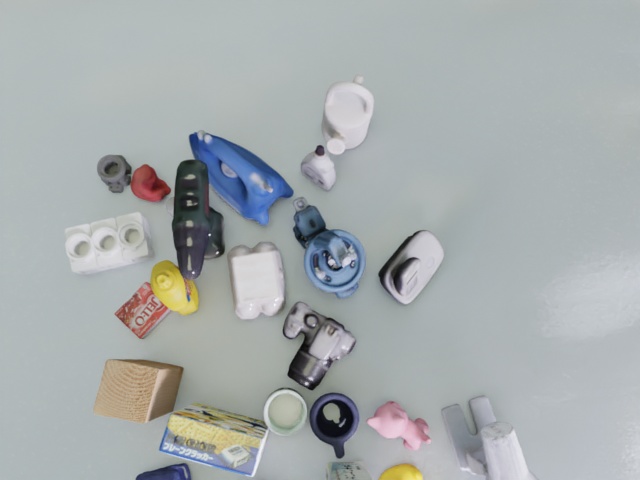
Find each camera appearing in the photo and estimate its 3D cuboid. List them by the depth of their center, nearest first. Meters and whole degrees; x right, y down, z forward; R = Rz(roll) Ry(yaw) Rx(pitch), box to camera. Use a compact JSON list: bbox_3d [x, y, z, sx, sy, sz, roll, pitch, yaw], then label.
[{"bbox_3d":[-0.019,0.208,1.104,0.143,0.101,0.137,30,79,4],"label":"camera"}]

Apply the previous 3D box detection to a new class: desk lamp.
[{"bbox_3d":[0.312,0.399,1.024,0.118,0.213,0.203,-17,80,-6],"label":"desk lamp"}]

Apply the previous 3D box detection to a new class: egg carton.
[{"bbox_3d":[-0.125,0.080,1.141,0.107,0.069,0.150,-10,79,-4],"label":"egg carton"}]

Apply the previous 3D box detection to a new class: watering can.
[{"bbox_3d":[0.057,-0.255,1.152,0.101,0.194,0.173,-4,79,-3],"label":"watering can"}]

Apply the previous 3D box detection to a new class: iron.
[{"bbox_3d":[-0.178,-0.152,1.148,0.258,0.141,0.119,39,80,5],"label":"iron"}]

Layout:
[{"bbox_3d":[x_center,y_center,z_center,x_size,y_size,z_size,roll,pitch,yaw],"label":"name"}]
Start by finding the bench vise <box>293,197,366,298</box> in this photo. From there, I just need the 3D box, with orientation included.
[{"bbox_3d":[0.002,0.013,1.083,0.207,0.219,0.121,41,80,6],"label":"bench vise"}]

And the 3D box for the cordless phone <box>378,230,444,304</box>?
[{"bbox_3d":[0.187,0.043,1.103,0.094,0.185,0.148,35,79,5],"label":"cordless phone"}]

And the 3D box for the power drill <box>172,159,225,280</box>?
[{"bbox_3d":[-0.231,-0.026,1.086,0.075,0.208,0.230,-5,79,-3],"label":"power drill"}]

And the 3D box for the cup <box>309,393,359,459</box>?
[{"bbox_3d":[0.027,0.346,1.082,0.091,0.095,0.118,-10,79,-4],"label":"cup"}]

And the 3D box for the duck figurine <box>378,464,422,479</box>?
[{"bbox_3d":[0.150,0.469,1.068,0.104,0.086,0.077,-39,83,-9],"label":"duck figurine"}]

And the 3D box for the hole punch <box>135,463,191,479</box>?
[{"bbox_3d":[-0.288,0.475,1.044,0.101,0.091,0.108,-12,79,-5],"label":"hole punch"}]

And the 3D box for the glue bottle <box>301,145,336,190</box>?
[{"bbox_3d":[-0.001,-0.153,1.140,0.078,0.173,0.037,38,80,5],"label":"glue bottle"}]

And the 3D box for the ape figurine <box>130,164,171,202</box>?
[{"bbox_3d":[-0.350,-0.120,1.158,0.076,0.092,0.078,-9,79,-4],"label":"ape figurine"}]

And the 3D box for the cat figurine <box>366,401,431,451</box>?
[{"bbox_3d":[0.150,0.349,1.075,0.127,0.117,0.067,29,79,3],"label":"cat figurine"}]
